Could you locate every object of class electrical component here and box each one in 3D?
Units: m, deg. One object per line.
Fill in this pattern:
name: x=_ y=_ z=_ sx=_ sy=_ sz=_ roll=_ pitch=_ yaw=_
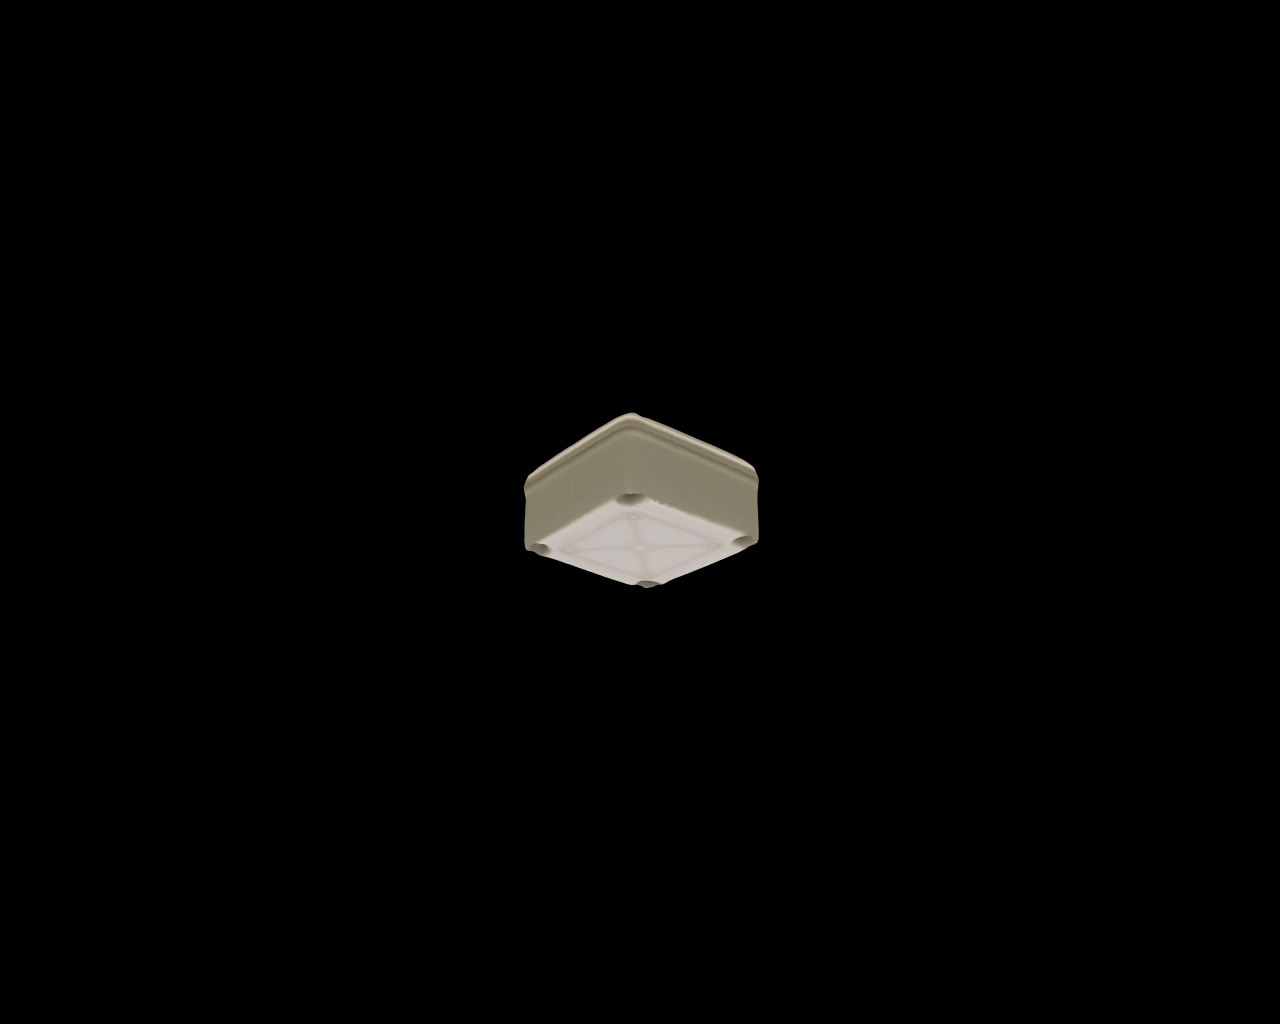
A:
electrical component: x=0.001 y=-0.003 z=0.650 sx=0.109 sy=0.056 sz=0.108 roll=21 pitch=-33 yaw=-36
